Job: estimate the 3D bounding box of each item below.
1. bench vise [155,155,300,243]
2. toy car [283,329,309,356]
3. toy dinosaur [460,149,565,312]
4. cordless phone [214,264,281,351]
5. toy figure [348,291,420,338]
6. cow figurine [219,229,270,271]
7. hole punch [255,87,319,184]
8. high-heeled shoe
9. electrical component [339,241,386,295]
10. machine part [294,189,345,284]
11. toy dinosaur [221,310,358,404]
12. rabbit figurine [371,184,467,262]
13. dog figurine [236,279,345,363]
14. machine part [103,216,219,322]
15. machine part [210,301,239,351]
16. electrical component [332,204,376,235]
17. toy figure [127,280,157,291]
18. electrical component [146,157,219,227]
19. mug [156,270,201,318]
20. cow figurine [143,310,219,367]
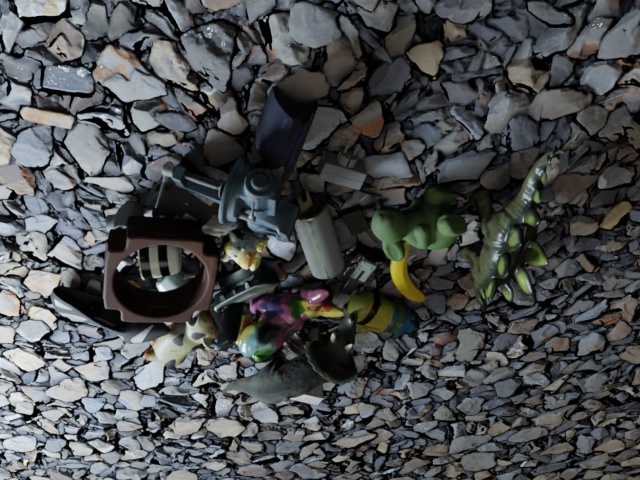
[{"bbox_3d":[-0.155,-0.079,0.940,0.241,0.129,0.223,18,173,0],"label":"bench vise"},{"bbox_3d":[-0.037,0.282,1.351,0.089,0.053,0.202,-31,126,24],"label":"toy car"},{"bbox_3d":[0.367,-0.005,1.040,0.105,0.199,0.470,-4,132,-4],"label":"toy dinosaur"},{"bbox_3d":[-0.162,0.142,1.137,0.147,0.184,0.088,-27,122,18],"label":"cordless phone"},{"bbox_3d":[0.149,0.171,1.251,0.180,0.082,0.089,17,116,-12],"label":"toy figure"},{"bbox_3d":[-0.157,0.013,1.049,0.098,0.167,0.068,23,92,-1],"label":"cow figurine"},{"bbox_3d":[-0.063,-0.186,0.918,0.092,0.116,0.142,23,125,-12],"label":"hole punch"},{"bbox_3d":[-0.462,0.154,1.183,0.249,0.086,0.145,3,140,10],"label":"high-heeled shoe"},{"bbox_3d":[0.085,0.066,1.177,0.075,0.048,0.119,19,127,-17],"label":"electrical component"},{"bbox_3d":[-0.002,-0.003,1.096,0.079,0.079,0.242,-14,129,8],"label":"machine part"},{"bbox_3d":[-0.068,0.303,1.205,0.405,0.131,0.192,-27,171,8],"label":"toy dinosaur"},{"bbox_3d":[0.171,-0.033,1.059,0.170,0.121,0.159,0,154,-23],"label":"rabbit figurine"},{"bbox_3d":[-0.060,0.173,1.182,0.219,0.191,0.108,-17,124,30],"label":"dog figurine"},{"bbox_3d":[-0.303,0.056,1.021,0.201,0.087,0.201,3,121,-21],"label":"machine part"},{"bbox_3d":[-0.211,0.186,1.249,0.039,0.084,0.138,-10,125,35],"label":"machine part"},{"bbox_3d":[0.075,-0.039,1.105,0.094,0.021,0.063,-19,129,11],"label":"electrical component"},{"bbox_3d":[-0.399,0.128,1.194,0.154,0.058,0.064,30,116,-20],"label":"toy figure"},{"bbox_3d":[-0.262,-0.076,1.030,0.134,0.058,0.114,-36,121,24],"label":"electrical component"},{"bbox_3d":[-0.294,0.107,1.168,0.109,0.081,0.107,-31,117,27],"label":"mug"},{"bbox_3d":[-0.316,0.232,1.269,0.127,0.085,0.195,32,119,-20],"label":"cow figurine"}]
